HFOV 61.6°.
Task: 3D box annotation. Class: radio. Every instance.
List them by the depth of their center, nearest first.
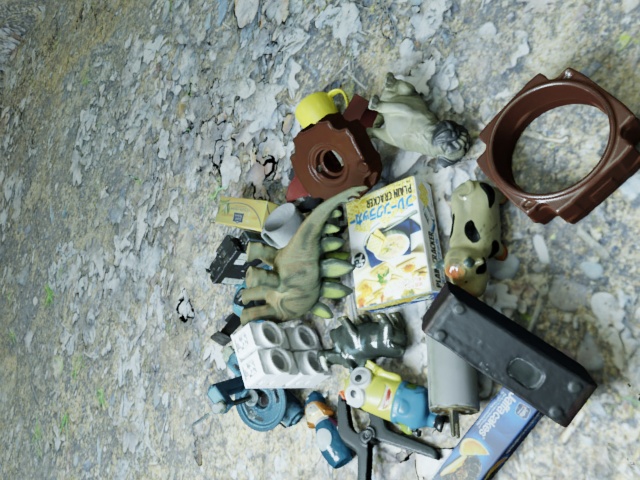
[{"bbox_3d":[0.255,0.151,0.745,0.230,0.131,0.073,32,100,12],"label":"radio"}]

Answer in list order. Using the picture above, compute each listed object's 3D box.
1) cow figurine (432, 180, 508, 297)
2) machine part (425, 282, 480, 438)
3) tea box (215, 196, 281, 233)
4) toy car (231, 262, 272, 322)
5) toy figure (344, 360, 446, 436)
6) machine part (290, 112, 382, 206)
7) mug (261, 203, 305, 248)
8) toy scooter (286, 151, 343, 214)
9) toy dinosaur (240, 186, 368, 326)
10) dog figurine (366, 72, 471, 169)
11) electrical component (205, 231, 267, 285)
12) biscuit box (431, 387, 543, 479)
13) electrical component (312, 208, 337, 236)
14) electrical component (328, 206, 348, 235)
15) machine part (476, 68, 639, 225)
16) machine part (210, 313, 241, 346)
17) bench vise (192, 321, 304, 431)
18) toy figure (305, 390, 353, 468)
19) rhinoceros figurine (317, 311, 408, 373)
[{"bbox_3d":[0.242,-0.002,0.857,0.086,0.127,0.195,-6,72,44],"label":"cow figurine"},{"bbox_3d":[0.208,0.185,0.849,0.079,0.079,0.243,-21,54,36],"label":"machine part"},{"bbox_3d":[-0.150,-0.055,1.240,0.170,0.098,0.068,11,86,41],"label":"tea box"},{"bbox_3d":[-0.120,0.099,1.171,0.161,0.109,0.103,-46,35,13],"label":"toy car"},{"bbox_3d":[0.125,0.272,0.909,0.180,0.089,0.082,13,52,22],"label":"toy figure"},{"bbox_3d":[0.026,-0.148,1.014,0.180,0.056,0.179,18,126,25],"label":"machine part"},{"bbox_3d":[-0.064,-0.009,1.137,0.110,0.107,0.081,-27,34,26],"label":"mug"},{"bbox_3d":[-0.006,-0.139,1.136,0.184,0.075,0.135,-21,83,35],"label":"toy scooter"},{"bbox_3d":[-0.040,0.057,0.988,0.470,0.199,0.105,110,158,-52],"label":"toy dinosaur"},{"bbox_3d":[0.194,-0.220,1.001,0.191,0.121,0.172,21,56,11],"label":"dog figurine"},{"bbox_3d":[-0.180,0.042,1.228,0.134,0.115,0.058,-51,55,19],"label":"electrical component"},{"bbox_3d":[0.255,0.303,0.806,0.059,0.062,0.202,42,107,38],"label":"biscuit box"},{"bbox_3d":[-0.002,-0.003,1.085,0.048,0.075,0.119,-19,93,36],"label":"electrical component"},{"bbox_3d":[0.028,-0.042,1.129,0.094,0.021,0.063,-16,68,38],"label":"electrical component"},{"bbox_3d":[0.359,-0.141,0.819,0.201,0.087,0.202,-48,51,22],"label":"machine part"},{"bbox_3d":[-0.194,0.187,1.205,0.084,0.139,0.039,-33,100,27],"label":"machine part"},{"bbox_3d":[-0.145,0.289,1.061,0.129,0.240,0.224,-47,68,17],"label":"bench vise"},{"bbox_3d":[0.010,0.351,1.017,0.064,0.057,0.155,-31,52,-4],"label":"toy figure"},{"bbox_3d":[0.077,0.192,0.995,0.190,0.073,0.112,-20,76,35],"label":"rhinoceros figurine"}]
